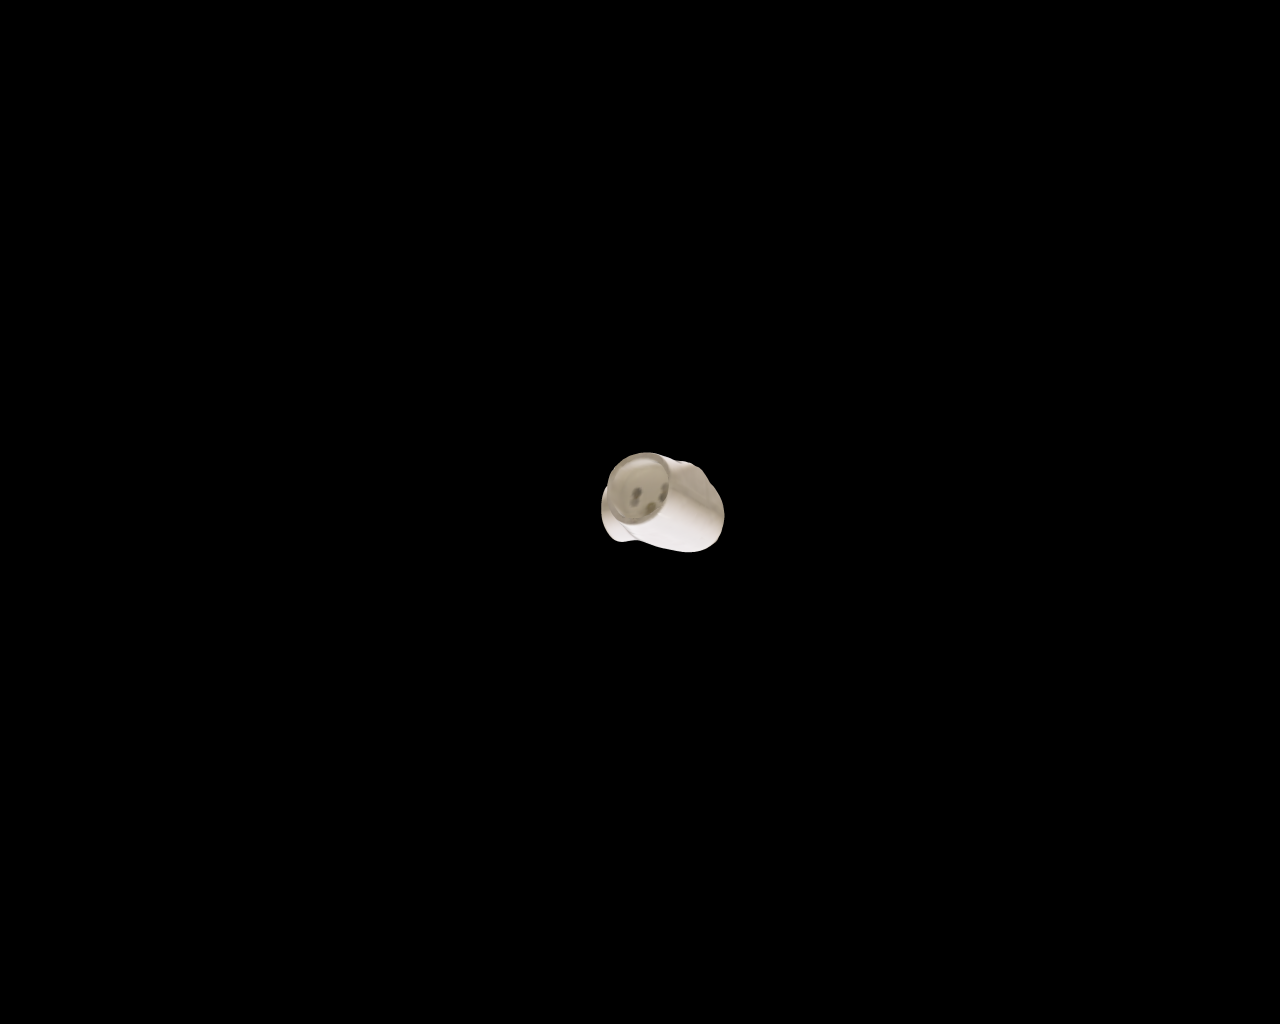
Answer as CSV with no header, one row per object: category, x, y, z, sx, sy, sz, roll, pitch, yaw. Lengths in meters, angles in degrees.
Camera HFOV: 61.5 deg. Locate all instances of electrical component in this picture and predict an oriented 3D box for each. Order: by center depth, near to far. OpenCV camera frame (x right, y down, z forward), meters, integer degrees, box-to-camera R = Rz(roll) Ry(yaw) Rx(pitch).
electrical component,0.001,-0.003,0.650,0.079,0.044,0.077,-8,-18,27
